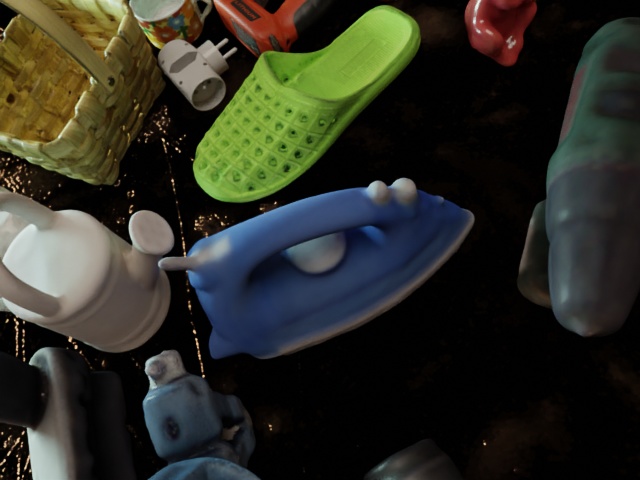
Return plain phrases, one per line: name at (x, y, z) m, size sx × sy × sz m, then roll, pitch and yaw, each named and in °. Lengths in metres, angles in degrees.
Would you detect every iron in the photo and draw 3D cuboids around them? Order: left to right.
iron at (0.004, 0.002, 0.468) m, size 0.258 × 0.142 × 0.118 m, roll -23°, pitch 64°, yaw 4°

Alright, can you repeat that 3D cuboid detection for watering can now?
watering can at (-0.208, 0.021, 0.482) m, size 0.173 × 0.194 × 0.100 m, roll -37°, pitch 64°, yaw -3°

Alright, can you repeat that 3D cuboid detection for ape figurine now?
ape figurine at (0.175, -0.227, 0.550) m, size 0.078 × 0.092 × 0.076 m, roll -32°, pitch 64°, yaw -1°

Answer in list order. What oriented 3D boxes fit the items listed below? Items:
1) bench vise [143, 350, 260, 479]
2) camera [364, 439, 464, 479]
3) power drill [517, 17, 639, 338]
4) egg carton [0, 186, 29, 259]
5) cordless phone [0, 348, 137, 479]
bench vise at (-0.103, 0.175, 0.377) m, size 0.121 × 0.220 × 0.207 m, roll -40°, pitch 64°, yaw -5°
camera at (0.099, 0.200, 0.383) m, size 0.143 × 0.101 × 0.136 m, roll -30°, pitch 64°, yaw 0°
power drill at (0.188, -0.021, 0.395) m, size 0.075 × 0.209 × 0.230 m, roll 12°, pitch 71°, yaw 19°
egg carton at (-0.350, -0.003, 0.597) m, size 0.150 × 0.069 × 0.107 m, roll 29°, pitch 77°, yaw 23°
cordless phone at (-0.231, 0.150, 0.439) m, size 0.094 × 0.185 × 0.147 m, roll -26°, pitch 64°, yaw 2°
